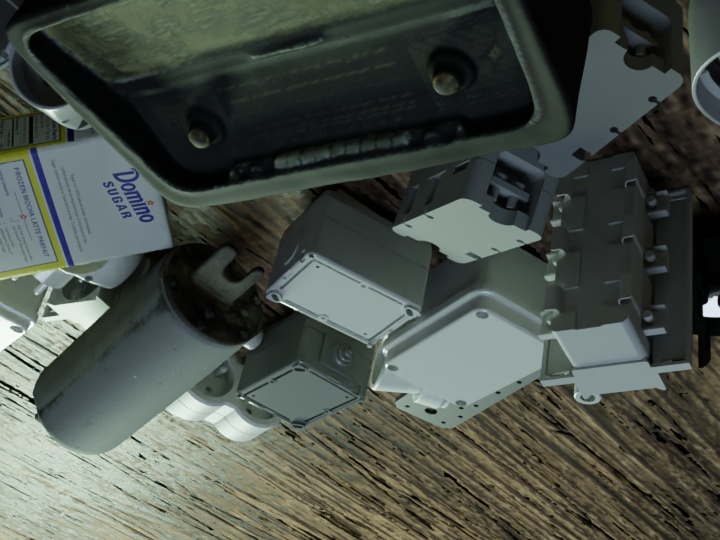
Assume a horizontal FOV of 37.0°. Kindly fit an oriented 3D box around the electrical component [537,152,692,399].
[{"bbox_3d":[0.136,-0.001,0.582,0.079,0.121,0.063,-11,136,28],"label":"electrical component"}]

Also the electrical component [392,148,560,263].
[{"bbox_3d":[0.064,-0.045,0.583,0.050,0.055,0.089,25,163,-18],"label":"electrical component"}]

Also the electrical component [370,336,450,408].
[{"bbox_3d":[0.040,0.073,0.778,0.055,0.045,0.045,18,144,-8],"label":"electrical component"}]

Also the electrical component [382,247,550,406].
[{"bbox_3d":[0.076,0.036,0.706,0.078,0.057,0.113,29,141,-22],"label":"electrical component"}]

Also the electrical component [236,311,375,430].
[{"bbox_3d":[-0.034,0.065,0.775,0.062,0.061,0.096,32,140,-26],"label":"electrical component"}]

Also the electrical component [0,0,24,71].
[{"bbox_3d":[-0.231,-0.122,0.573,0.121,0.063,0.079,-19,135,36],"label":"electrical component"}]

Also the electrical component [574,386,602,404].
[{"bbox_3d":[0.152,0.057,0.709,0.048,0.062,0.048,8,144,5],"label":"electrical component"}]

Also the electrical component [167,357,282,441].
[{"bbox_3d":[-0.134,0.094,0.852,0.138,0.052,0.074,28,142,-22],"label":"electrical component"}]

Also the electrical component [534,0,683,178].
[{"bbox_3d":[0.107,-0.097,0.515,0.050,0.055,0.089,26,142,-19],"label":"electrical component"}]

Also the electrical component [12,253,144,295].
[{"bbox_3d":[-0.197,-0.014,0.713,0.079,0.044,0.077,-41,124,14],"label":"electrical component"}]

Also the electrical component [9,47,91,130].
[{"bbox_3d":[-0.134,-0.113,0.559,0.079,0.077,0.043,-40,90,6],"label":"electrical component"}]

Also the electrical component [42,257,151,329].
[{"bbox_3d":[-0.183,0.021,0.776,0.081,0.042,0.063,-7,142,26],"label":"electrical component"}]

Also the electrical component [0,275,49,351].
[{"bbox_3d":[-0.300,0.014,0.787,0.109,0.056,0.109,33,140,-27],"label":"electrical component"}]

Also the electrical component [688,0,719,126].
[{"bbox_3d":[0.200,-0.104,0.491,0.099,0.064,0.099,10,158,4],"label":"electrical component"}]

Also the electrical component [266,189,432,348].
[{"bbox_3d":[0.000,0.000,0.675,0.096,0.061,0.062,27,143,-19],"label":"electrical component"}]

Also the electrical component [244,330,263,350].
[{"bbox_3d":[-0.097,0.036,0.768,0.048,0.048,0.062,-20,139,37],"label":"electrical component"}]
